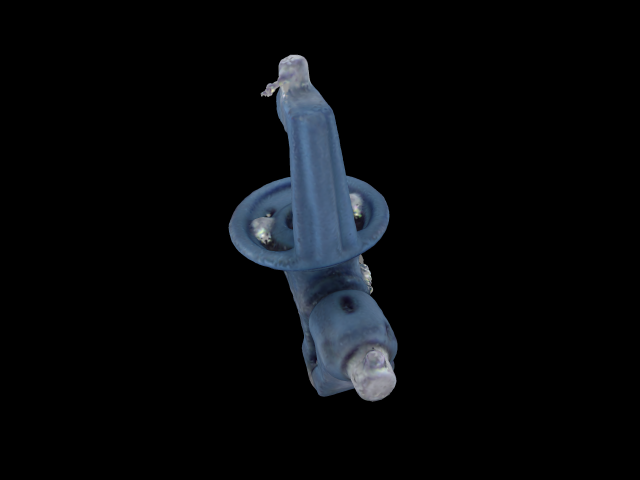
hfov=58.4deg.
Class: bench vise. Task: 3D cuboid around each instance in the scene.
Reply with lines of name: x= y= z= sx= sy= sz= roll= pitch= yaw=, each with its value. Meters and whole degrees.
bench vise: x=0.013 y=-0.004 z=0.404 sx=0.122 sy=0.220 sz=0.207 roll=-31 pitch=59 yaw=-21
